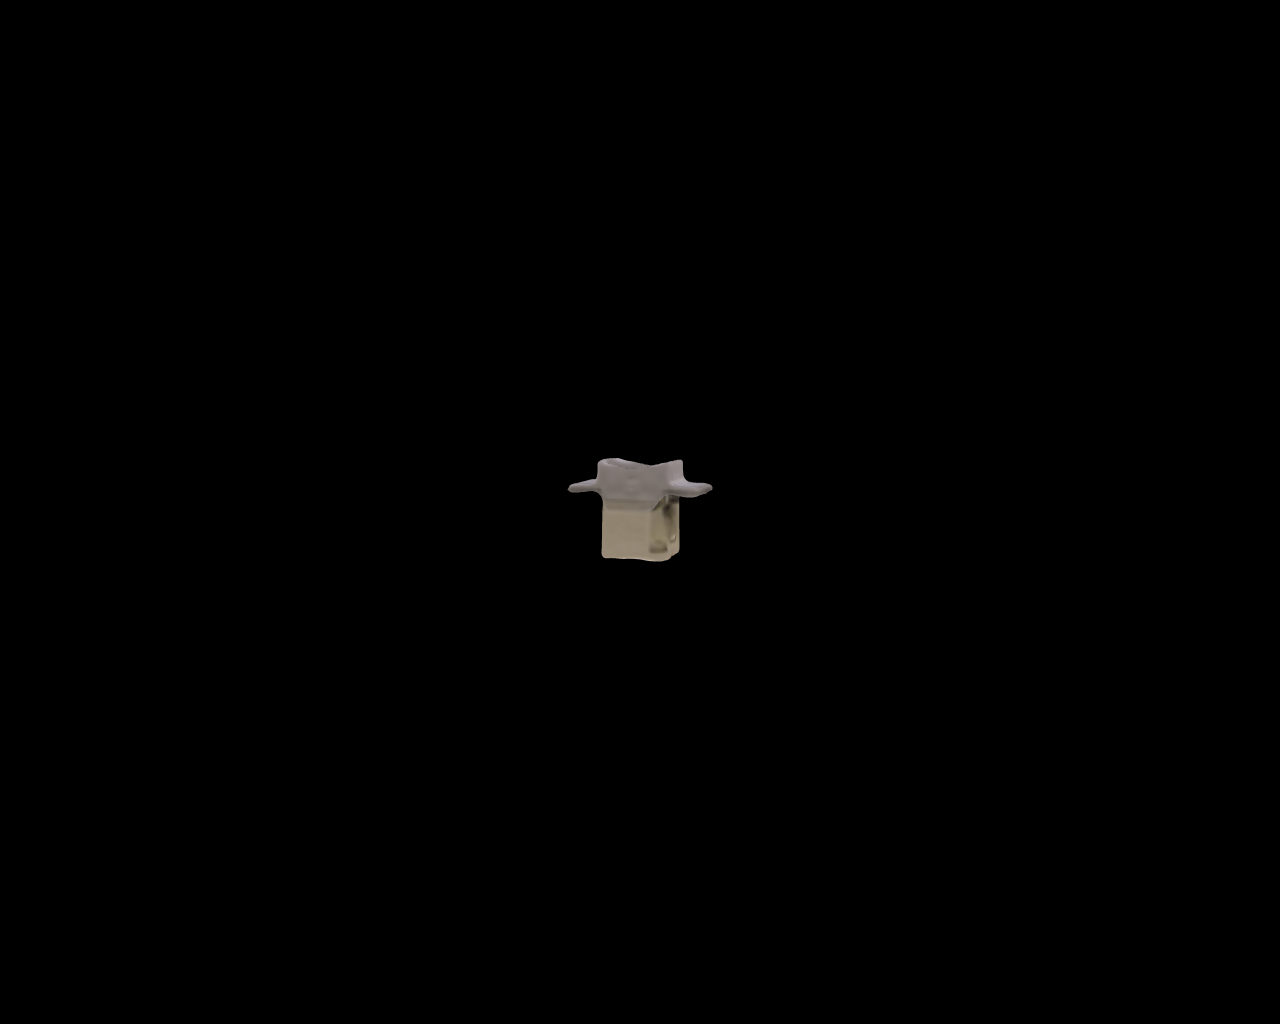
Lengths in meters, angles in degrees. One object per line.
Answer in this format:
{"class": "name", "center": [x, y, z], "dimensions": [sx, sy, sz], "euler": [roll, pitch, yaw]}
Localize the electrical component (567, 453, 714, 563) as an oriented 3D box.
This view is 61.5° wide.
{"class": "electrical component", "center": [0.001, -0.003, 0.650], "dimensions": [0.081, 0.063, 0.042], "euler": [2, 8, 18]}
